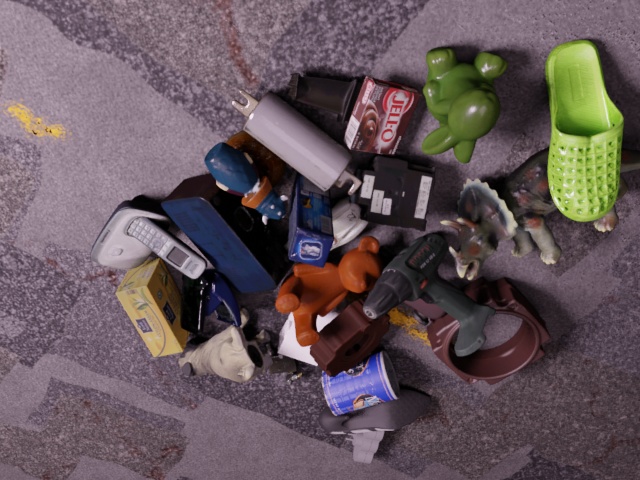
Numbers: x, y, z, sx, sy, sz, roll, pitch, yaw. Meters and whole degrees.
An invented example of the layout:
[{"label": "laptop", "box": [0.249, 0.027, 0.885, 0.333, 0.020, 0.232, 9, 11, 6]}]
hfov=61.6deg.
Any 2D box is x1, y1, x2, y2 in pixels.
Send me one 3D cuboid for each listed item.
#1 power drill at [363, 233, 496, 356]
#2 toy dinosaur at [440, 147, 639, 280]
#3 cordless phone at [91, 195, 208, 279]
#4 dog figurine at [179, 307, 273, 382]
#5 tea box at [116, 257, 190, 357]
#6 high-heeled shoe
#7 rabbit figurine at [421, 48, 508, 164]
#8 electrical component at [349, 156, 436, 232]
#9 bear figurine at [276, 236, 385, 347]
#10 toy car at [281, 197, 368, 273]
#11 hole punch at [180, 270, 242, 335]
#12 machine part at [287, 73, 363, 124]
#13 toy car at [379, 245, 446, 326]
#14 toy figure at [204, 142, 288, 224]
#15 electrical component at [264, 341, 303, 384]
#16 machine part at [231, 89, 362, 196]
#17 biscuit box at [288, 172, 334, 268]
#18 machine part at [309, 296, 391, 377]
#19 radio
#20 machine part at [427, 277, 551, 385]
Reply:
[{"label": "power drill", "box": [0.196, 0.109, 0.939, 0.207, 0.232, 0.086, 38, 141, 1]}, {"label": "toy dinosaur", "box": [0.385, -0.084, 0.897, 0.405, 0.131, 0.192, -39, 109, 13]}, {"label": "cordless phone", "box": [-0.299, 0.023, 0.961, 0.184, 0.089, 0.146, 39, 115, -5]}, {"label": "dog figurine", "box": [-0.204, 0.249, 1.080, 0.190, 0.172, 0.121, -33, 105, 11]}, {"label": "tea box", "box": [-0.317, 0.132, 1.047, 0.068, 0.098, 0.169, -12, 123, 9]}, {"label": "high-heeled shoe", "box": [0.122, 0.396, 1.234, 0.249, 0.086, 0.145, -2, 160, -19]}, {"label": "rabbit figurine", "box": [0.205, -0.195, 0.793, 0.121, 0.170, 0.159, 14, 120, -7]}, {"label": "electrical component", "box": [0.120, -0.081, 0.908, 0.134, 0.058, 0.114, 11, 92, -7]}, {"label": "bear figurine", "box": [0.032, 0.085, 0.948, 0.196, 0.132, 0.120, -19, 118, 10]}, {"label": "toy car", "box": [-0.002, -0.003, 0.982, 0.202, 0.056, 0.073, -37, 115, 21]}, {"label": "hole punch", "box": [-0.207, 0.113, 1.017, 0.092, 0.142, 0.115, 0, 91, -29]}, {"label": "machine part", "box": [0.016, -0.227, 0.849, 0.139, 0.039, 0.084, 11, 127, -20]}, {"label": "toy car", "box": [0.161, 0.085, 1.034, 0.202, 0.053, 0.089, 32, 113, -9]}, {"label": "toy figure", "box": [-0.113, -0.090, 0.854, 0.064, 0.058, 0.154, -33, 121, 25]}, {"label": "electrical component", "box": [-0.077, 0.261, 1.154, 0.078, 0.045, 0.102, -4, 122, 1]}, {"label": "machine part", "box": [-0.034, -0.157, 0.858, 0.243, 0.079, 0.079, 36, 116, -7]}, {"label": "biscuit box", "box": [-0.016, -0.040, 0.873, 0.059, 0.203, 0.062, 13, 122, -10]}, {"label": "machine part", "box": [0.061, 0.192, 1.045, 0.179, 0.056, 0.179, -32, 150, -21]}, {"label": "radio", "box": [-0.156, -0.009, 0.940, 0.131, 0.073, 0.229, -8, 129, 44]}, {"label": "machine part", "box": [0.335, 0.187, 1.079, 0.201, 0.087, 0.201, -38, 115, 21]}]
